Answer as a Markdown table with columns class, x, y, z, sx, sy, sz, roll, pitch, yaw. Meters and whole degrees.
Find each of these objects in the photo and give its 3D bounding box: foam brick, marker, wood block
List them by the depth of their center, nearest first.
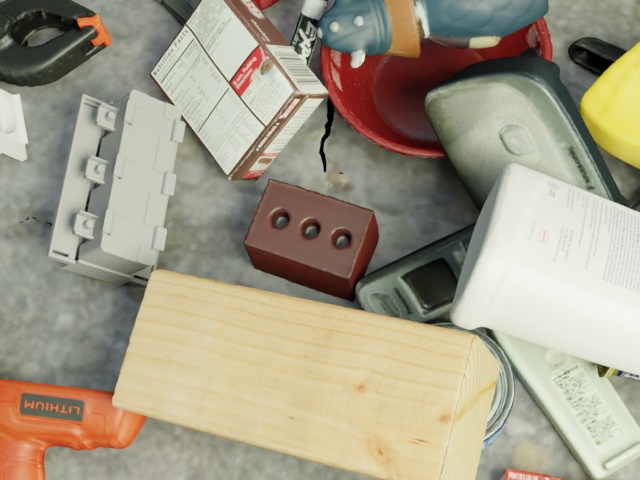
| class | x | y | z | sx | sy | sz | roll | pitch | yaw |
| --- | --- | --- | --- | --- | --- | --- | --- | --- | --- |
| wood block | -0.007 | 0.087 | 0.648 | 0.206 | 0.090 | 0.090 | 10 | 76 | 22 |
| foam brick | -0.005 | 0.001 | 0.728 | 0.078 | 0.051 | 0.053 | 17 | 72 | 11 |
| marker | -0.011 | -0.143 | 0.760 | 0.020 | 0.020 | 0.121 | 27 | 116 | 14 |

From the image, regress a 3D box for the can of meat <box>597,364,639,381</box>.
| class | x | y | z | sx | sy | sz | roll | pitch | yaw |
| --- | --- | --- | --- | --- | --- | --- | --- | --- | --- |
| can of meat | 0.226 | 0.046 | 0.676 | 0.084 | 0.057 | 0.102 | 13 | 51 | 1 |

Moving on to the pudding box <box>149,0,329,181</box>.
| class | x | y | z | sx | sy | sz | roll | pitch | yaw |
| --- | --- | --- | --- | --- | --- | --- | --- | --- | --- |
| pudding box | -0.060 | -0.112 | 0.759 | 0.090 | 0.039 | 0.113 | -49 | 66 | 29 |

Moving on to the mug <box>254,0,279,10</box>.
| class | x | y | z | sx | sy | sz | roll | pitch | yaw |
| --- | --- | --- | --- | --- | --- | --- | --- | --- | --- |
| mug | -0.070 | -0.230 | 0.805 | 0.117 | 0.081 | 0.093 | 30 | 74 | 14 |

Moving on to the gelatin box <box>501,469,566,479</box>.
| class | x | y | z | sx | sy | sz | roll | pitch | yaw |
| --- | --- | --- | --- | --- | --- | --- | --- | --- | --- |
| gelatin box | 0.153 | 0.184 | 0.656 | 0.089 | 0.030 | 0.073 | 7 | 70 | 7 |

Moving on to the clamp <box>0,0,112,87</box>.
| class | x | y | z | sx | sy | sz | roll | pitch | yaw |
| --- | --- | --- | --- | --- | --- | --- | --- | --- | --- |
| clamp | -0.247 | -0.160 | 0.816 | 0.171 | 0.039 | 0.120 | -12 | 74 | 3 |

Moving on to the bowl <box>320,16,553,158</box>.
| class | x | y | z | sx | sy | sz | roll | pitch | yaw |
| --- | --- | --- | --- | --- | --- | --- | --- | --- | --- |
| bowl | 0.082 | -0.121 | 0.765 | 0.162 | 0.055 | 0.162 | -2 | 69 | 4 |

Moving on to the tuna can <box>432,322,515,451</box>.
| class | x | y | z | sx | sy | sz | roll | pitch | yaw |
| --- | --- | --- | --- | --- | --- | --- | --- | --- | --- |
| tuna can | 0.083 | 0.098 | 0.693 | 0.086 | 0.034 | 0.086 | -2 | 70 | 4 |

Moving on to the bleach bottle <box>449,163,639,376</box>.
| class | x | y | z | sx | sy | sz | roll | pitch | yaw |
| --- | --- | --- | --- | --- | --- | --- | --- | --- | --- |
| bleach bottle | 0.206 | 0.043 | 0.598 | 0.251 | 0.068 | 0.102 | 21 | 49 | 3 |

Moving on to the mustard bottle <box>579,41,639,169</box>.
| class | x | y | z | sx | sy | sz | roll | pitch | yaw |
| --- | --- | --- | --- | --- | --- | --- | --- | --- | --- |
| mustard bottle | 0.264 | -0.049 | 0.683 | 0.096 | 0.058 | 0.192 | -39 | 68 | -7 |

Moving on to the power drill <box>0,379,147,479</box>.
| class | x | y | z | sx | sy | sz | roll | pitch | yaw |
| --- | --- | --- | --- | --- | --- | --- | --- | --- | --- |
| power drill | -0.163 | 0.187 | 0.666 | 0.184 | 0.057 | 0.187 | 7 | 70 | 7 |

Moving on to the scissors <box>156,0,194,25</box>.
| class | x | y | z | sx | sy | sz | roll | pitch | yaw |
| --- | --- | --- | --- | --- | --- | --- | --- | --- | --- |
| scissors | -0.144 | -0.194 | 0.833 | 0.096 | 0.016 | 0.202 | -24 | 69 | -3 |

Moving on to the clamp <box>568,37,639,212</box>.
| class | x | y | z | sx | sy | sz | roll | pitch | yaw |
| --- | --- | --- | --- | --- | --- | --- | --- | --- | --- |
| clamp | 0.278 | -0.085 | 0.746 | 0.210 | 0.036 | 0.164 | -11 | 70 | 4 |
